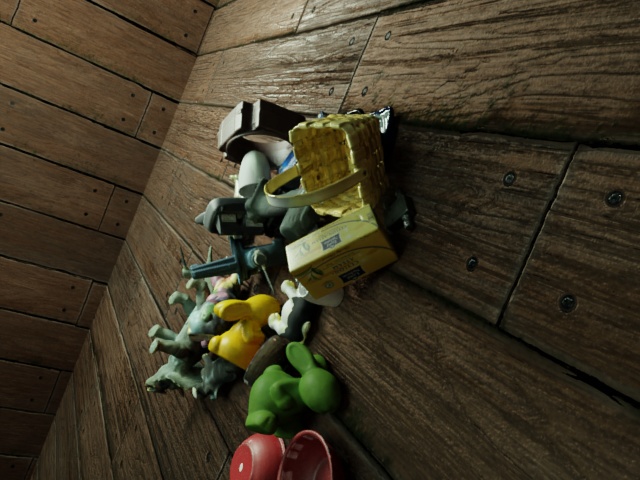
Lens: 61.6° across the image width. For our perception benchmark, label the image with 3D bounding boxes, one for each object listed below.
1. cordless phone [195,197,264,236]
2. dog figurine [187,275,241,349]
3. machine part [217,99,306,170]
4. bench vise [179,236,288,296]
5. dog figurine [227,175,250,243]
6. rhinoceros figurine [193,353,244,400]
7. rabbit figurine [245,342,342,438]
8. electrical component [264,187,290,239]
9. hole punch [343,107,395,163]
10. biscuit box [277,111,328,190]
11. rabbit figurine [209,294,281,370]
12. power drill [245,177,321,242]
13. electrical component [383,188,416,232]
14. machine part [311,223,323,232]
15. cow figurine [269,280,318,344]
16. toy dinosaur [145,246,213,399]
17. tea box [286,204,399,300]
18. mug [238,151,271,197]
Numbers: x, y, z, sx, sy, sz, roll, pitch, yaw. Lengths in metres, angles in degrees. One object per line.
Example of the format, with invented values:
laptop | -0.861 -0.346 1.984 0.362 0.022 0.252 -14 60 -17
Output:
cordless phone | -0.220 -0.048 1.305 0.184 0.146 0.088 -8 83 61
dog figurine | -0.248 0.153 1.329 0.109 0.191 0.219 -4 62 10
machine part | -0.143 -0.255 1.362 0.201 0.201 0.087 -26 55 50
bench vise | -0.202 0.056 1.262 0.224 0.241 0.128 -139 38 -71
dog figurine | -0.188 -0.073 1.444 0.172 0.121 0.190 -168 86 -70
rhinoceros figurine | -0.244 0.328 1.304 0.190 0.073 0.112 -39 52 40
rabbit figurine | -0.029 0.273 0.966 0.170 0.121 0.159 -20 47 32
electrical component | -0.104 -0.076 1.333 0.115 0.058 0.134 -57 31 16
hole punch | 0.093 -0.203 1.073 0.142 0.092 0.115 -4 104 53
biscuit box | -0.025 -0.205 1.278 0.202 0.063 0.059 -49 35 31
rabbit figurine | -0.163 0.192 1.195 0.173 0.162 0.122 -57 14 -14
power drill | -0.054 -0.101 1.183 0.208 0.085 0.232 5 60 36
electrical component | 0.138 -0.045 0.948 0.063 0.021 0.094 -46 37 35
machine part | -0.002 -0.003 1.139 0.084 0.039 0.139 -66 31 16
cow figurine | -0.035 0.123 1.080 0.098 0.068 0.167 35 106 54
toy dinosaur | -0.323 0.232 1.420 0.131 0.192 0.405 6 61 57
tea box | 0.037 0.023 0.931 0.170 0.098 0.068 -29 43 12
mug | -0.166 -0.160 1.338 0.109 0.081 0.107 -30 54 51
